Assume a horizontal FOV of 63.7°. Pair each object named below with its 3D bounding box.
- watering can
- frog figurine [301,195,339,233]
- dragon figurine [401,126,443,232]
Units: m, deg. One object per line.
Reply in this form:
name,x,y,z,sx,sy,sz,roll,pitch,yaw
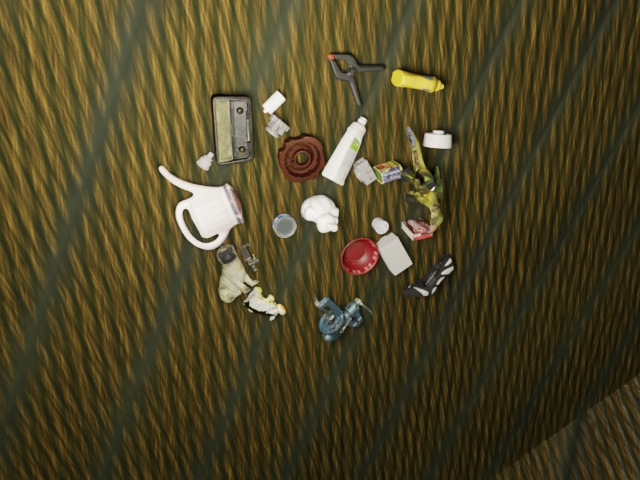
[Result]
watering can,-0.393,-0.128,1.764,0.225,0.105,0.341,-24,117,-10
frog figurine,0.006,-0.095,1.884,0.137,0.162,0.121,9,107,-22
dragon figurine,0.408,-0.230,1.966,0.122,0.244,0.409,-6,96,28
